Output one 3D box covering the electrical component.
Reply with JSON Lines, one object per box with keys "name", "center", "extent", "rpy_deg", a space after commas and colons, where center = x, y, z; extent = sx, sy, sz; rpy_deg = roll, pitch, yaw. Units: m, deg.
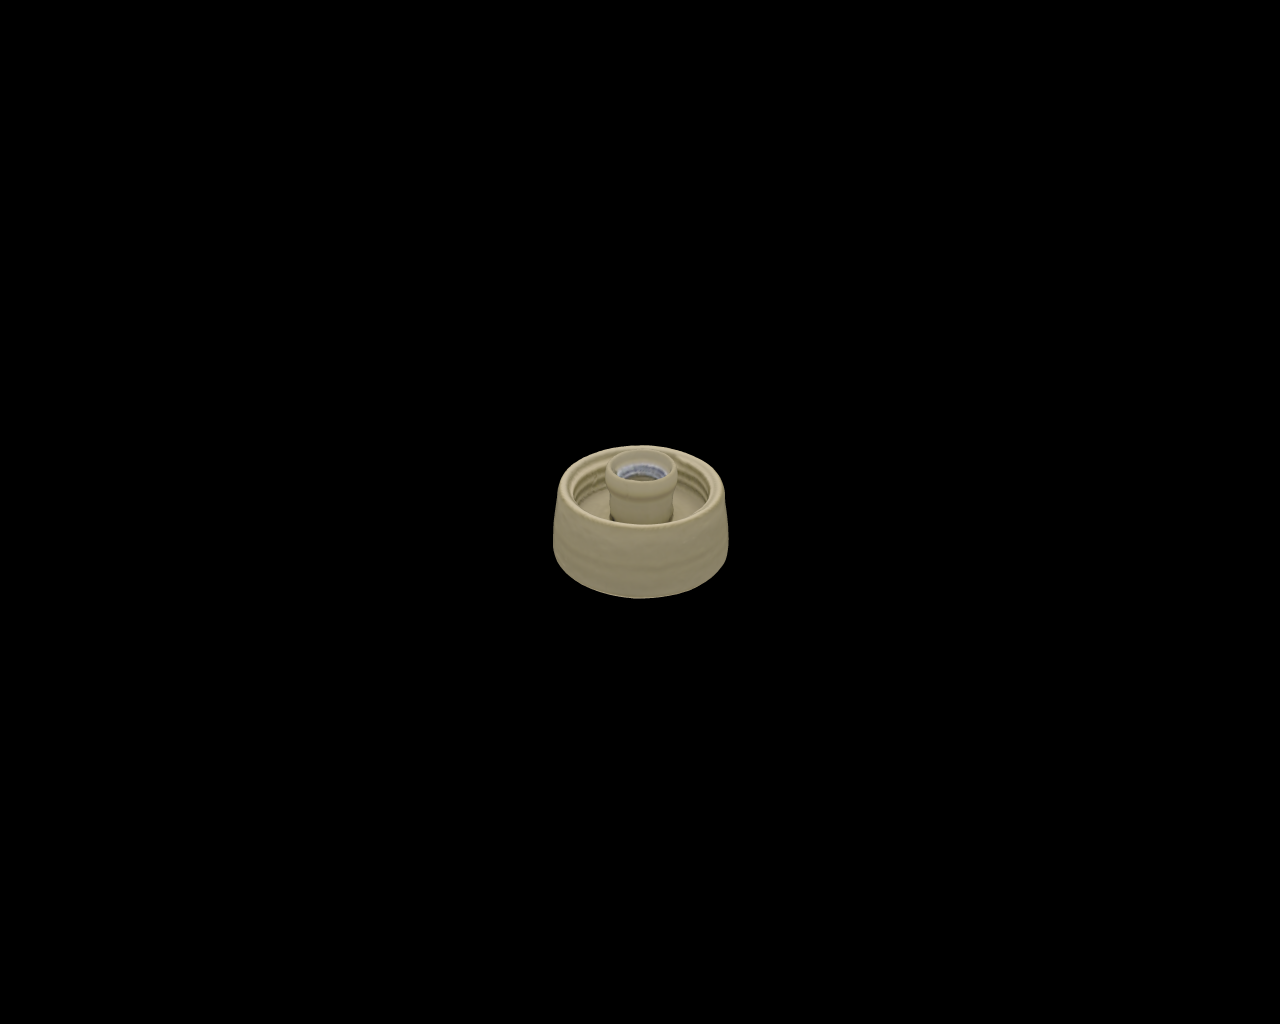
{"name": "electrical component", "center": [0.001, -0.003, 0.650], "extent": [0.108, 0.060, 0.108], "rpy_deg": [0, 31, 0]}
